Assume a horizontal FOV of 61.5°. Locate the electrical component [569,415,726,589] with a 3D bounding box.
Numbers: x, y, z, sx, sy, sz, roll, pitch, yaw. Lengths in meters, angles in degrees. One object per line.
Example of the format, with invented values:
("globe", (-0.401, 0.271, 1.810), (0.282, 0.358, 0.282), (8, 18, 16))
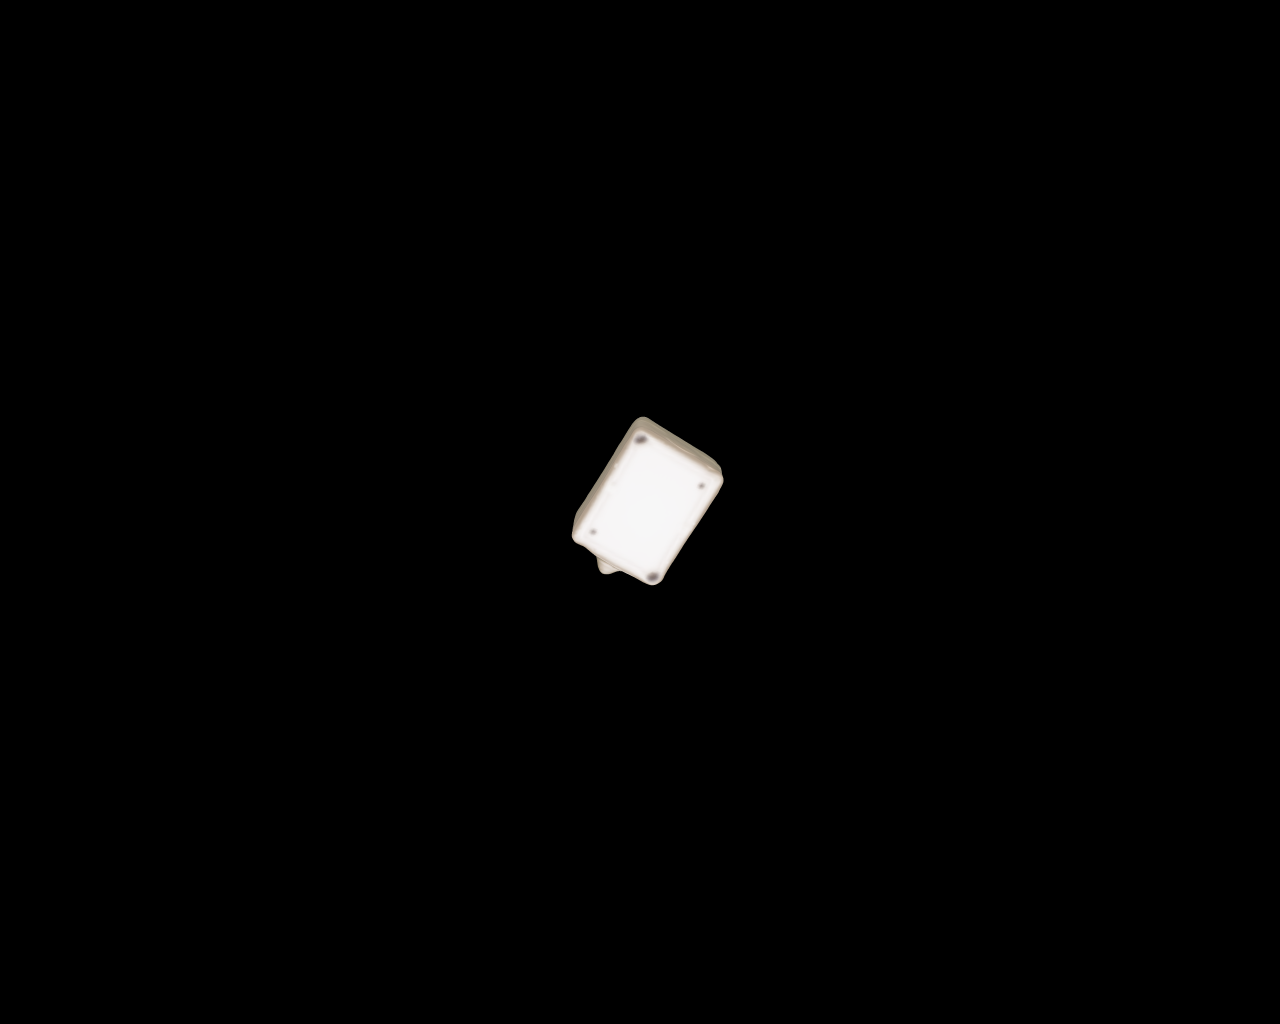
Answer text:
("electrical component", (0.001, -0.003, 0.650), (0.062, 0.096, 0.061), (31, 11, -7))
